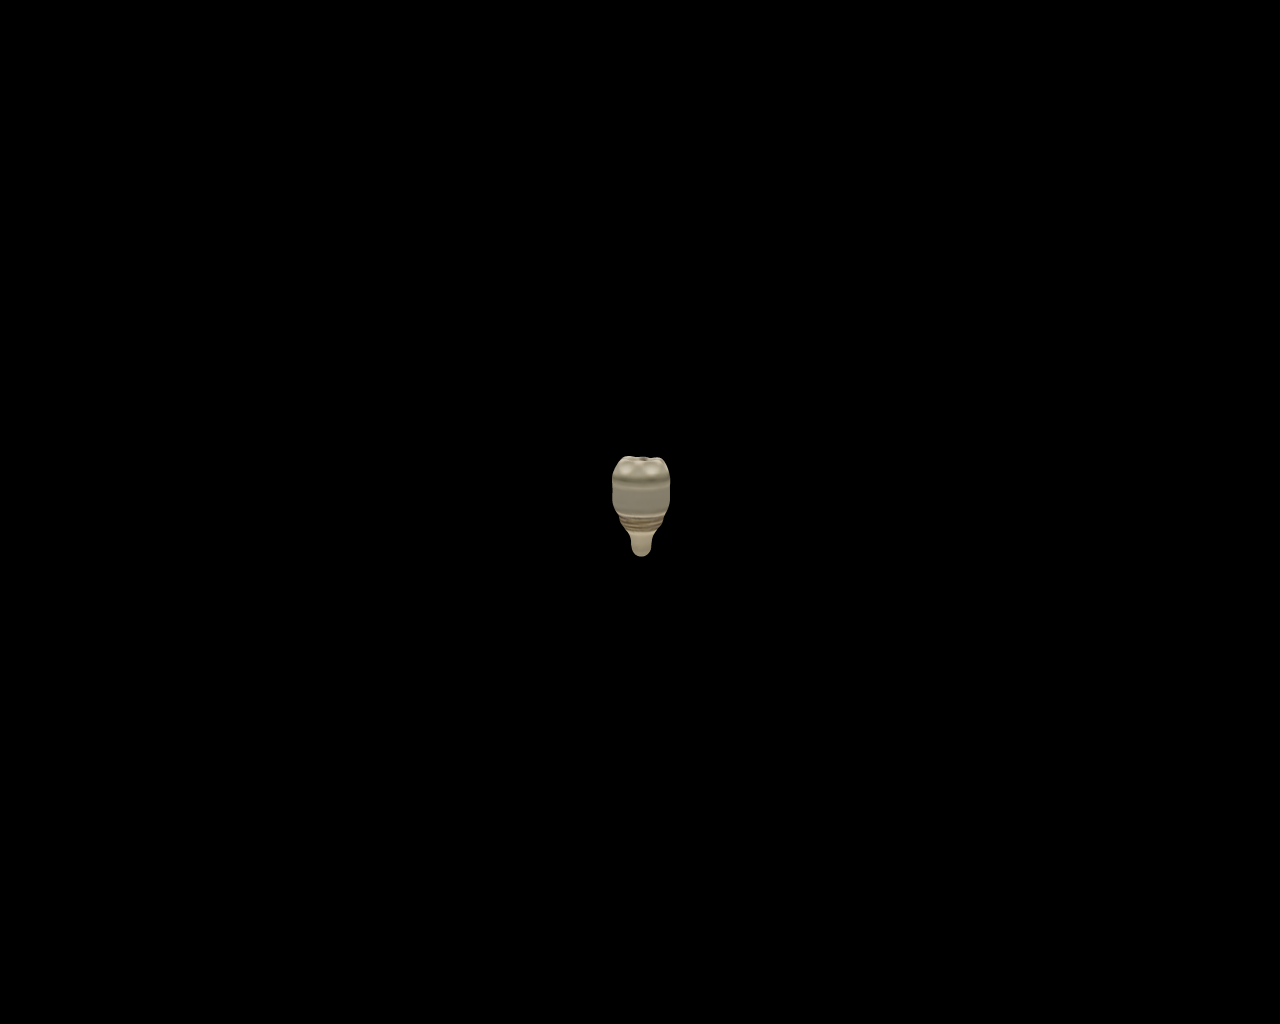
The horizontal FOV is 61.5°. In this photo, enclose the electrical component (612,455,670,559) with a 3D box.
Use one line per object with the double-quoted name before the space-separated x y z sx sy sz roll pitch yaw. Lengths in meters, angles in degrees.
"electrical component" 0.001 -0.003 0.650 0.035 0.061 0.035 0 11 0
